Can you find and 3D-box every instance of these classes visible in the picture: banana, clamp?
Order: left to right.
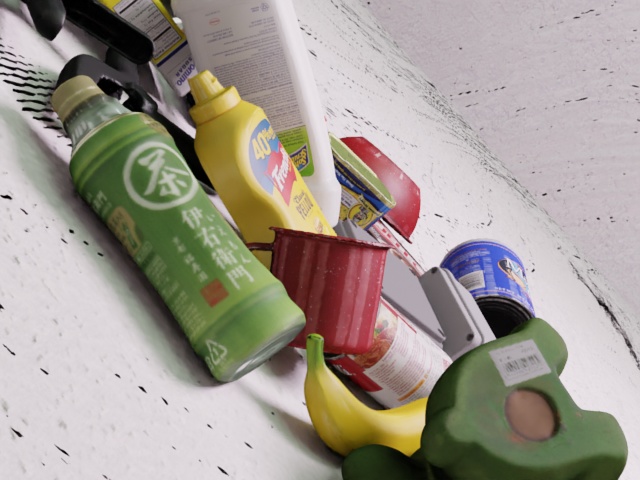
[{"bbox_3d":[-0.206,-0.193,0.833,0.172,0.039,0.120,48,14,30],"label":"clamp"},{"bbox_3d":[-0.152,-0.108,0.833,0.164,0.036,0.209,50,13,14],"label":"clamp"},{"bbox_3d":[0.042,0.126,0.761,0.037,0.069,0.197,20,-8,38],"label":"banana"}]

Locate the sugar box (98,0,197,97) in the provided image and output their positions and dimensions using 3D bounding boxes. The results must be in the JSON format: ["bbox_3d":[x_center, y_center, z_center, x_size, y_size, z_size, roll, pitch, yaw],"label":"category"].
[{"bbox_3d":[-0.169,-0.212,0.933,0.176,0.048,0.093,47,2,-45],"label":"sugar box"}]

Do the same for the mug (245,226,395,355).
[{"bbox_3d":[-0.009,0.035,0.771,0.117,0.081,0.093,9,0,-10],"label":"mug"}]

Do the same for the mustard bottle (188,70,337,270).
[{"bbox_3d":[-0.049,-0.047,0.846,0.191,0.058,0.096,60,25,-14],"label":"mustard bottle"}]

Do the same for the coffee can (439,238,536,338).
[{"bbox_3d":[0.182,0.073,1.171,0.102,0.103,0.140,45,20,-15],"label":"coffee can"}]

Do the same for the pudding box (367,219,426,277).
[{"bbox_3d":[0.076,0.029,1.124,0.113,0.039,0.090,51,14,6],"label":"pudding box"}]

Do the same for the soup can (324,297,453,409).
[{"bbox_3d":[0.053,0.093,0.857,0.102,0.068,0.068,41,17,-27],"label":"soup can"}]

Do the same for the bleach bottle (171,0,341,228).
[{"bbox_3d":[-0.047,-0.098,0.924,0.068,0.102,0.251,-50,126,-77],"label":"bleach bottle"}]

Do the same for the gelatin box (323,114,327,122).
[{"bbox_3d":[-0.041,-0.136,1.130,0.030,0.073,0.089,31,23,-49],"label":"gelatin box"}]

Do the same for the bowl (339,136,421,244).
[{"bbox_3d":[0.063,-0.068,1.217,0.162,0.055,0.162,42,3,-3],"label":"bowl"}]

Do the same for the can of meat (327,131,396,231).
[{"bbox_3d":[0.010,-0.042,1.028,0.102,0.084,0.057,41,17,-25],"label":"can of meat"}]
